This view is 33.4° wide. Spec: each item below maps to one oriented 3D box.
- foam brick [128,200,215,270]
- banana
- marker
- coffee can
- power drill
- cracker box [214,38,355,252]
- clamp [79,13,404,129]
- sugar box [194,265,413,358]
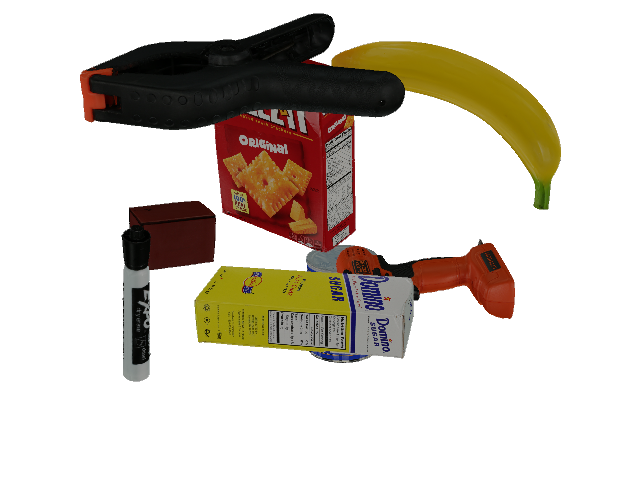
[{"bbox_3d":[-0.151,-0.006,1.082,0.078,0.051,0.053,-7,22,-22],"label":"foam brick"},{"bbox_3d":[0.105,-0.102,0.788,0.198,0.069,0.037,33,2,-2],"label":"banana"},{"bbox_3d":[-0.125,0.043,0.723,0.020,0.121,0.020,5,32,-3],"label":"marker"},{"bbox_3d":[0.031,0.089,1.520,0.103,0.140,0.103,0,20,0],"label":"coffee can"},{"bbox_3d":[0.115,0.057,1.181,0.187,0.057,0.184,-3,28,-5],"label":"power drill"},{"bbox_3d":[-0.044,-0.108,1.243,0.164,0.214,0.072,22,43,30],"label":"cracker box"},{"bbox_3d":[-0.048,-0.097,0.604,0.171,0.039,0.120,-3,25,-11],"label":"clamp"},{"bbox_3d":[-0.011,0.058,0.912,0.176,0.048,0.093,1,18,9],"label":"sugar box"}]
